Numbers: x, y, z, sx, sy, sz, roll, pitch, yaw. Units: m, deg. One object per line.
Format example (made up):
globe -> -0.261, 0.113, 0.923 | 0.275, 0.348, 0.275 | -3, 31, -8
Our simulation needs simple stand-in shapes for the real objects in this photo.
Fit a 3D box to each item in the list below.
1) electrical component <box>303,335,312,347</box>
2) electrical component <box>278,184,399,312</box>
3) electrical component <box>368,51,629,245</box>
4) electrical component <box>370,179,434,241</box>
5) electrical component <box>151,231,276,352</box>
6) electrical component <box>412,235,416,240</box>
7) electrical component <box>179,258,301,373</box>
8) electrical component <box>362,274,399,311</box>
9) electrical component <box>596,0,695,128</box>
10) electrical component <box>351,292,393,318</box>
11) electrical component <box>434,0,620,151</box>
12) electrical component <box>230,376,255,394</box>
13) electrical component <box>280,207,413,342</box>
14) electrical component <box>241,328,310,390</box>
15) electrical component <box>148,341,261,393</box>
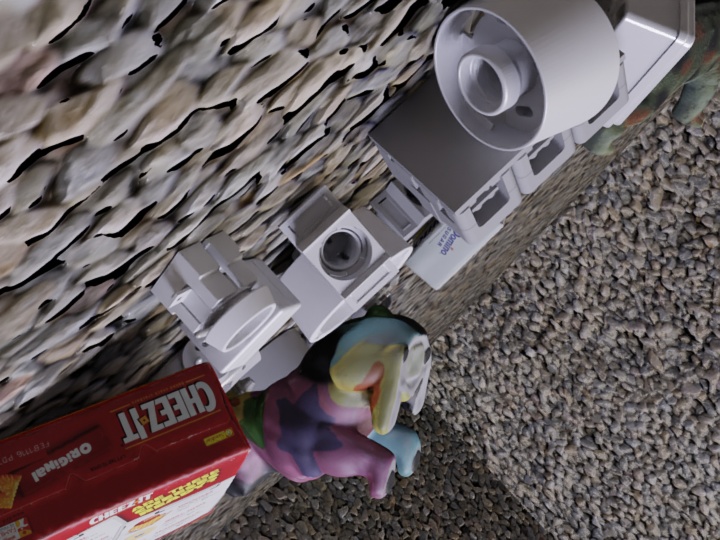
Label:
electrical component -> -0.043, 0.081, 1.208 | 0.043, 0.043, 0.081 | -37, 170, -35
electrical component -> -0.017, -0.017, 0.729 | 0.042, 0.081, 0.064 | -42, -159, -3
electrical component -> 0.096, -0.101, 0.724 | 0.150, 0.089, 0.061 | -43, 151, -3
electrical component -> 0.047, -0.059, 0.926 | 0.081, 0.042, 0.063 | -39, 172, -27
electrical component -> -0.083, 0.014, 0.630 | 0.048, 0.055, 0.066 | -49, 170, 34
electrical component -> 0.093, -0.047, 1.215 | 0.078, 0.040, 0.040 | -47, 171, 26
electrical component -> -0.088, 0.032, 0.727 | 0.065, 0.047, 0.077 | -45, 172, 15
electrical component -> 0.000, 0.000, 0.929 | 0.042, 0.063, 0.081 | -41, 173, -6
electrical component -> 0.192, -0.180, 0.788 | 0.108, 0.056, 0.108 | 125, -20, -56
electrical component -> 0.011, 0.041, 1.280 | 0.040, 0.040, 0.046 | -37, 176, -37
electrical component -> 0.094, -0.122, 0.638 | 0.064, 0.099, 0.099 | -32, 167, -29
electrical component -> -0.134, 0.134, 1.040 | 0.081, 0.043, 0.043 | -43, 172, -1
electrical component -> -0.019, -0.002, 0.835 | 0.108, 0.060, 0.108 | -42, 172, -7
electrical component -> -0.088, 0.119, 1.126 | 0.108, 0.060, 0.108 | -42, 172, -7
electrical component -> -0.115, 0.070, 0.805 | 0.077, 0.043, 0.079 | -40, 172, -21
